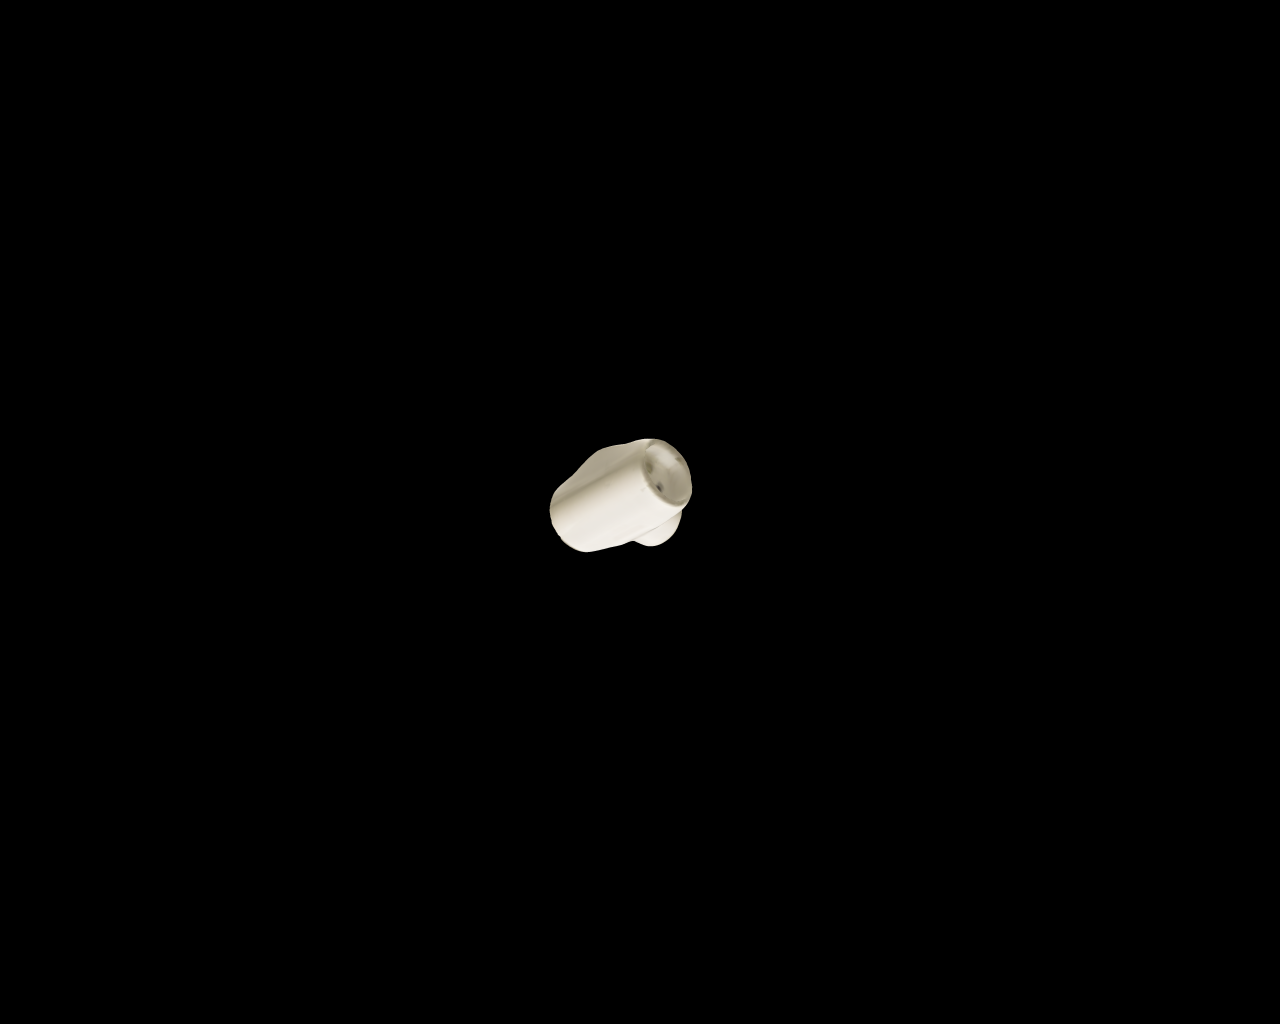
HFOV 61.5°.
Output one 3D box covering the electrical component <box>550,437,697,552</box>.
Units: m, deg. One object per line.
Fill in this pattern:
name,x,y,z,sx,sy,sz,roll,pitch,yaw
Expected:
electrical component,0.001,-0.003,0.650,0.077,0.043,0.079,-27,-42,36
